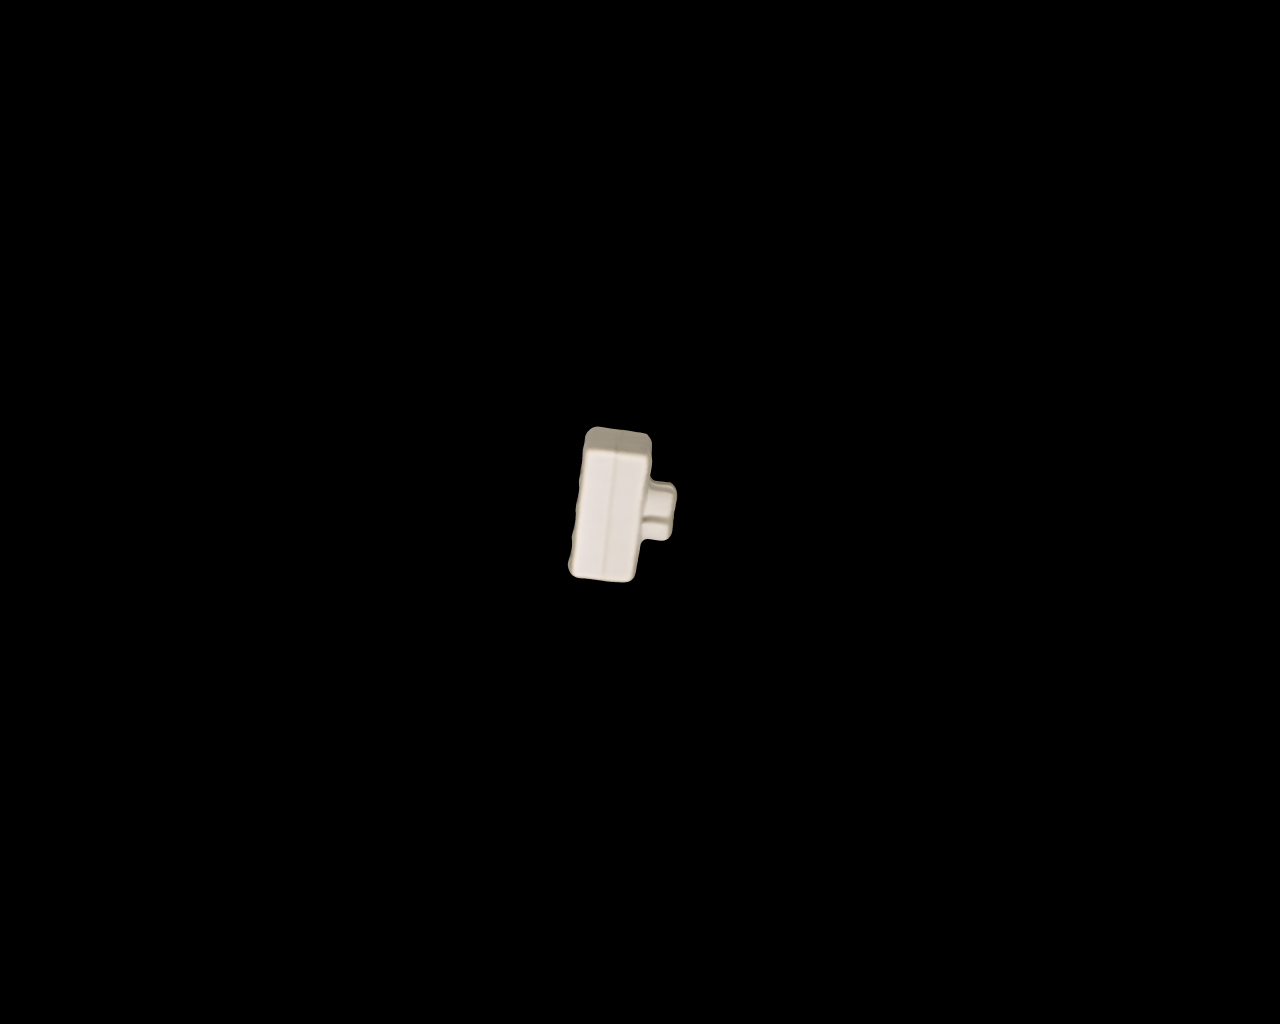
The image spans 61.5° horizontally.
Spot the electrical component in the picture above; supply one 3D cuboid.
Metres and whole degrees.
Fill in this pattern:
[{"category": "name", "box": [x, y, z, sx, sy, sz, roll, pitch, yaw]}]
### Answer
[{"category": "electrical component", "box": [0.001, -0.003, 0.650, 0.076, 0.083, 0.047, 7, 20, -2]}]
